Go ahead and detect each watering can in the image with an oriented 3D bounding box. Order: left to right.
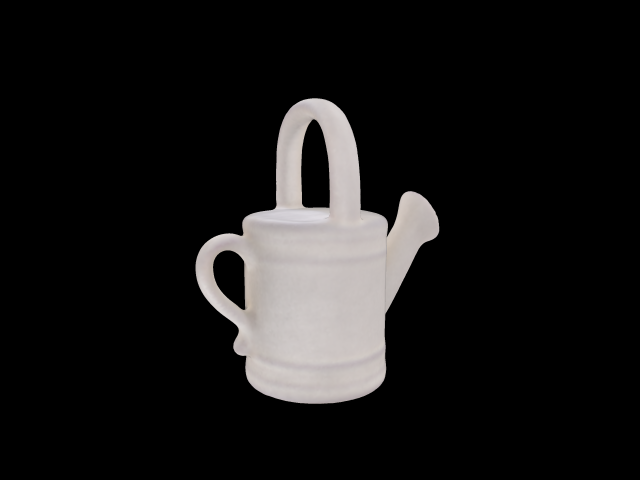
[{"bbox_3d":[0.003,0.001,0.402,0.100,0.194,0.173,8,12,41],"label":"watering can"}]
